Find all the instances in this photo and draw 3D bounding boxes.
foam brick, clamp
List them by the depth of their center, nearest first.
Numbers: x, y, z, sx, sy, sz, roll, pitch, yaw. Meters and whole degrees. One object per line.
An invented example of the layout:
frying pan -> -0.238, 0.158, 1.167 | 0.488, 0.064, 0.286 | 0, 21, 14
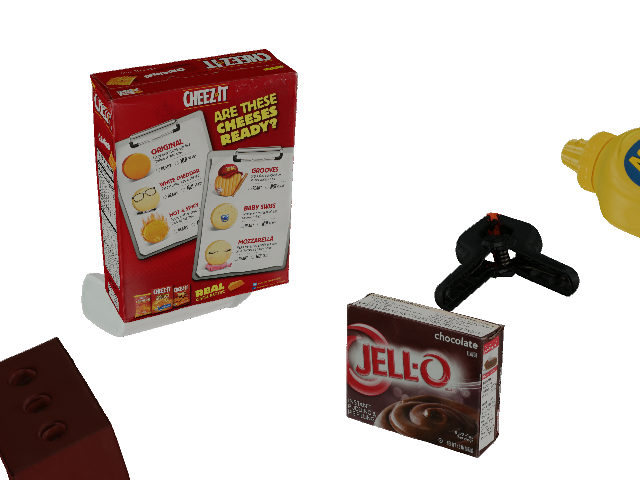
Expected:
foam brick -> -0.138, 0.099, 0.544 | 0.053, 0.051, 0.078 | -24, 42, -22
clamp -> 0.172, 0.016, 0.960 | 0.120, 0.039, 0.171 | 1, 25, 14

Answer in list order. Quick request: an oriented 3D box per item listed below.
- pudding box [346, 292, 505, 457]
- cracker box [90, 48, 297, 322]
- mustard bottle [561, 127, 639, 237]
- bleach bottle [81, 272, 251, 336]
pudding box -> 0.072, 0.093, 0.758 | 0.114, 0.090, 0.039 | 11, 21, 32
cracker box -> -0.109, -0.048, 0.932 | 0.164, 0.214, 0.072 | -13, 34, -25
mustard bottle -> 0.235, -0.029, 0.667 | 0.096, 0.058, 0.192 | -31, 39, -33
bleach bottle -> -0.191, 0.068, 1.450 | 0.250, 0.068, 0.103 | -11, 27, -44
